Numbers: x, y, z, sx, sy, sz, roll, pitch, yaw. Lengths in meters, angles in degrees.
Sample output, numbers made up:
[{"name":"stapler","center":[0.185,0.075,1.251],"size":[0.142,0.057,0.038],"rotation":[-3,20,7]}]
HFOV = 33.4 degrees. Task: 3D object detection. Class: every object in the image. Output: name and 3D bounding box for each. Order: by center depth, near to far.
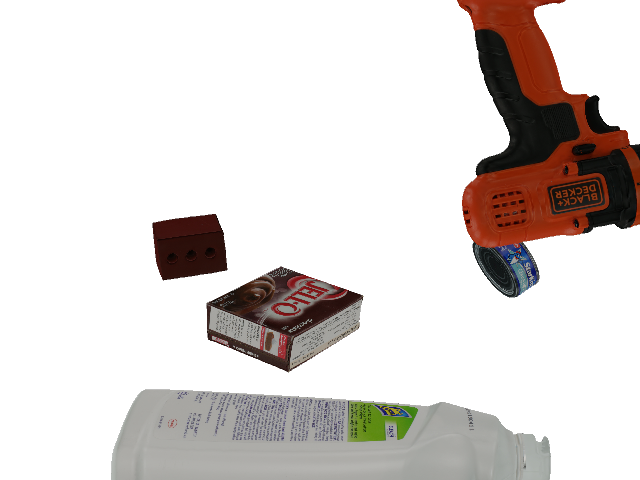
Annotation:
[{"name":"bleach bottle","center":[0.010,0.133,0.635],"size":[0.251,0.068,0.102],"rotation":[1,19,2]},{"name":"power drill","center":[0.169,-0.098,0.681],"size":[0.184,0.187,0.057],"rotation":[-11,-1,-3]},{"name":"pudding box","center":[-0.030,0.065,0.918],"size":[0.090,0.039,0.113],"rotation":[17,27,29]},{"name":"foam brick","center":[-0.151,0.007,1.230],"size":[0.078,0.053,0.051],"rotation":[-9,28,-10]},{"name":"tuna can","center":[0.220,0.025,1.272],"size":[0.033,0.086,0.086],"rotation":[-33,8,-13]}]
